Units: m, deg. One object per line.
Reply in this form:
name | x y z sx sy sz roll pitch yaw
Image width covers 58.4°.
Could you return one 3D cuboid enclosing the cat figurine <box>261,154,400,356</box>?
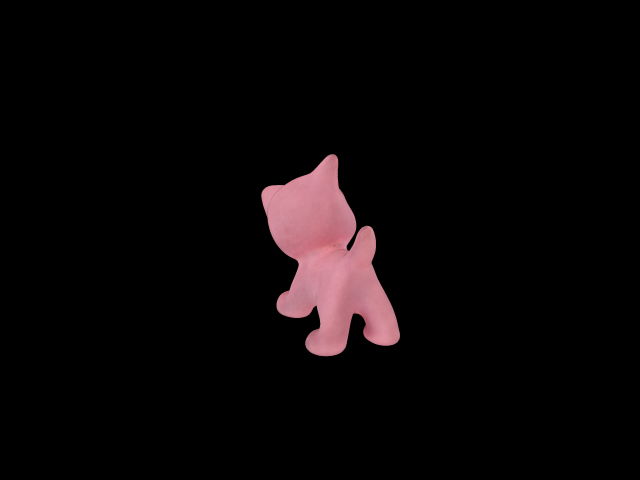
cat figurine | 0.004 0.001 0.400 0.067 0.118 0.127 -8 19 -24
